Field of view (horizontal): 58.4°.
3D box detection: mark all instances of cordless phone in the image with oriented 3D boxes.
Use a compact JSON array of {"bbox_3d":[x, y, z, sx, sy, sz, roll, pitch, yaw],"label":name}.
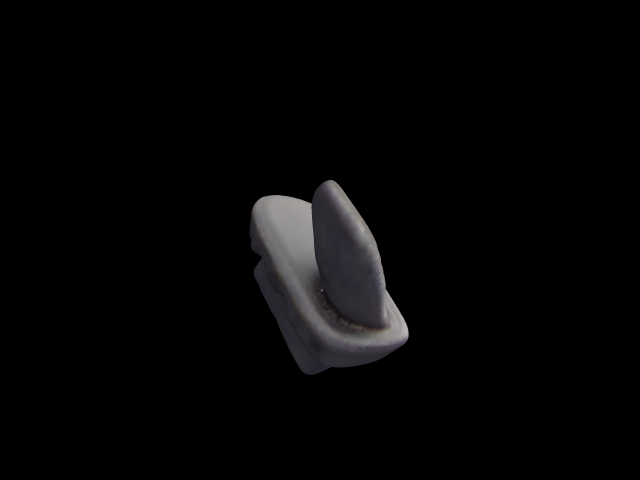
[{"bbox_3d":[0.004,0.001,0.400,0.094,0.185,0.147,-26,60,-16],"label":"cordless phone"}]
